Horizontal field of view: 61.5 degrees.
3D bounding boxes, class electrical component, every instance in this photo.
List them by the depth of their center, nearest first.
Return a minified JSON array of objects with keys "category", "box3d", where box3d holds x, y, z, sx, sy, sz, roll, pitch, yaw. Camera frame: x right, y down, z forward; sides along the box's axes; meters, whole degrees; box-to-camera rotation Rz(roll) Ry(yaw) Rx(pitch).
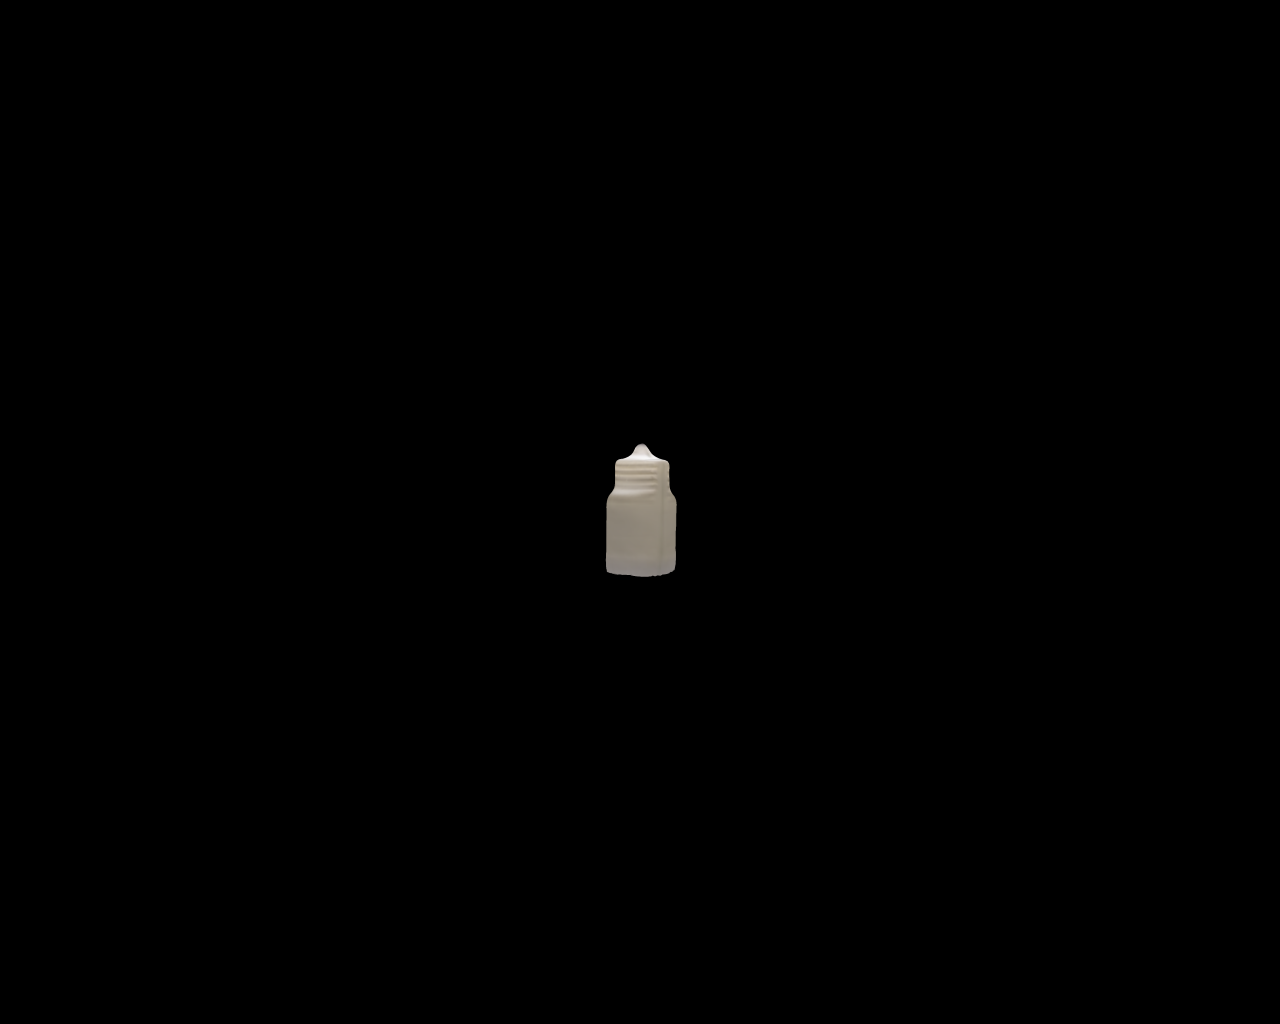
[{"category":"electrical component","box3d":[0.001,-0.003,0.650,0.043,0.081,0.043,0,4,0]}]
